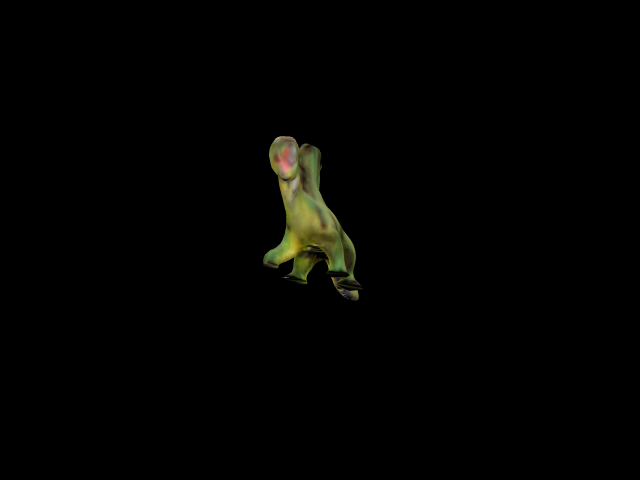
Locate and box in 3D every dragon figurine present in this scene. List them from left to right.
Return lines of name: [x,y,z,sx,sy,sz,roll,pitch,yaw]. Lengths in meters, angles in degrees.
dragon figurine: [0.003,-0.043,0.850,0.122,0.246,0.405,-5,-17,15]
